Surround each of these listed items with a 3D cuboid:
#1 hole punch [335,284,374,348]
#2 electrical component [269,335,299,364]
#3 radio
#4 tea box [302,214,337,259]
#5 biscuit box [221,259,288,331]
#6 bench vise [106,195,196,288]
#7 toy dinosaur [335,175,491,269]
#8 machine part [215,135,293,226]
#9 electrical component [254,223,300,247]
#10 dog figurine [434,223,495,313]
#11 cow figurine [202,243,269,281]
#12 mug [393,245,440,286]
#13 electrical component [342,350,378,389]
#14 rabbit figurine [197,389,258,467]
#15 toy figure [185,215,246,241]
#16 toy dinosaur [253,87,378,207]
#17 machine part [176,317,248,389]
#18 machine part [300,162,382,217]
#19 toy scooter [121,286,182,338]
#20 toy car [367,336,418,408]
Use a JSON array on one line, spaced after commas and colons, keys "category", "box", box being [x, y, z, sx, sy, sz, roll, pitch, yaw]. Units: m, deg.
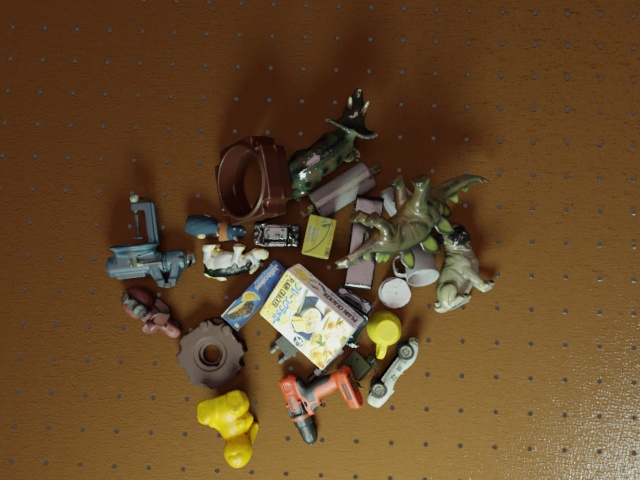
[{"category": "hole punch", "box": [0.065, 0.189, 1.368, 0.142, 0.092, 0.115, 33, 117, 0]}, {"category": "electrical component", "box": [-0.081, 0.272, 1.385, 0.094, 0.021, 0.063, -39, 87, -3]}, {"category": "radio", "box": [0.108, 0.009, 1.347, 0.073, 0.131, 0.229, 9, 86, 1]}, {"category": "tea box", "box": [-0.003, -0.004, 1.330, 0.068, 0.169, 0.098, 12, 85, 1]}, {"category": "biscuit box", "box": [-0.161, 0.138, 1.375, 0.059, 0.063, 0.202, 42, 88, 2]}, {"category": "bench vise", "box": [-0.432, 0.004, 1.359, 0.224, 0.129, 0.240, -6, 93, 1]}, {"category": "toy dinosaur", "box": [0.229, -0.058, 1.276, 0.471, 0.105, 0.198, -36, 119, -14]}, {"category": "machine part", "box": [-0.169, -0.144, 1.328, 0.201, 0.087, 0.201, -14, 85, 43]}, {"category": "electrical component", "box": [-0.107, -0.011, 1.350, 0.115, 0.134, 0.058, 0, 87, -2]}, {"category": "dog figurine", "box": [0.331, 0.069, 1.369, 0.172, 0.121, 0.190, -28, 72, -5]}, {"category": "cow figurine", "box": [-0.215, 0.058, 1.378, 0.167, 0.068, 0.098, 3, 92, 4]}, {"category": "mug", "box": [0.238, 0.055, 1.363, 0.110, 0.080, 0.107, -8, 53, 2]}, {"category": "electrical component", "box": [0.099, 0.329, 1.371, 0.078, 0.045, 0.102, 35, 84, 31]}, {"category": "rabbit figurine", "box": [-0.213, 0.465, 1.307, 0.122, 0.162, 0.173, -20, 64, -3]}, {"category": "toy figure", "box": [-0.269, -0.030, 1.391, 0.154, 0.058, 0.064, 11, 92, -4]}, {"category": "toy dinosaur", "box": [-0.009, -0.200, 1.334, 0.405, 0.192, 0.131, -42, 85, -3]}, {"category": "machine part", "box": [-0.276, 0.289, 1.370, 0.179, 0.056, 0.179, 0, 87, 0]}, {"category": "machine part", "box": [0.057, -0.126, 1.385, 0.243, 0.079, 0.079, -33, 87, -2]}, {"category": "toy scooter", "box": [-0.431, 0.182, 1.339, 0.184, 0.135, 0.075, 38, 89, 4]}, {"category": "toy car", "box": [0.186, 0.330, 1.353, 0.056, 0.073, 0.201, 37, 87, 6]}]
